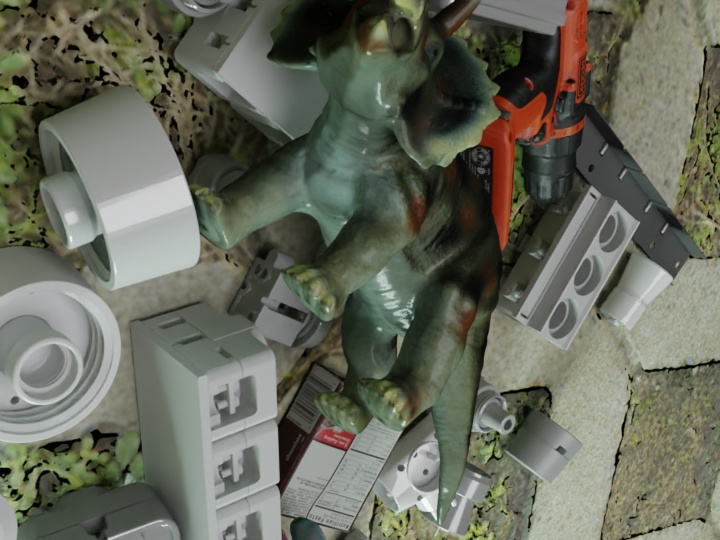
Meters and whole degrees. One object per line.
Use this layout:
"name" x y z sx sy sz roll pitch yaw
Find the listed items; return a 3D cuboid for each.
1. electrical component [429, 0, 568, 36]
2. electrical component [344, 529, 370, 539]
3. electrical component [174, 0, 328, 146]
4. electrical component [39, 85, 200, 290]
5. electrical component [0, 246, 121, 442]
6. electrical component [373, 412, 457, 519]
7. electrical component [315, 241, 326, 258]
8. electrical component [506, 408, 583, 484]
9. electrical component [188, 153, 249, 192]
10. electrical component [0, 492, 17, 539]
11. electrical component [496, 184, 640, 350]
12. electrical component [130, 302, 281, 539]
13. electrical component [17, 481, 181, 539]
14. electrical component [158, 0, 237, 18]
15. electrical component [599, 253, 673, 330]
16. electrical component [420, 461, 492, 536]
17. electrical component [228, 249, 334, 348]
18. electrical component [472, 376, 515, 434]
"electrical component" 0.063 -0.192 0.686 0.109 0.109 0.056 2 106 -41
"electrical component" -0.012 0.244 0.876 0.061 0.035 0.035 -46 132 -11
"electrical component" -0.031 -0.122 0.671 0.150 0.062 0.089 38 84 -43
"electrical component" -0.139 -0.041 0.590 0.060 0.108 0.108 -24 124 -23
"electrical component" -0.190 0.047 0.616 0.108 0.060 0.108 -17 120 -34
"electrical component" 0.054 0.170 0.882 0.077 0.044 0.079 -38 111 -20
"electrical component" 0.000 0.000 0.758 0.045 0.055 0.045 -18 120 -33
"electrical component" 0.165 0.160 0.973 0.047 0.055 0.055 -53 133 -4
"electrical component" -0.078 -0.050 0.664 0.035 0.061 0.035 -18 120 -34
"electrical component" -0.246 0.151 0.624 0.080 0.051 0.080 -18 120 -33
"electrical component" 0.168 -0.005 0.892 0.079 0.063 0.121 31 88 -44
"electrical component" -0.096 0.108 0.703 0.062 0.089 0.150 -18 120 -34
"electrical component" -0.169 0.178 0.690 0.095 0.059 0.053 -16 117 -24
"electrical component" -0.089 -0.163 0.603 0.043 0.062 0.043 -18 121 -33
"electrical component" 0.252 0.023 0.991 0.044 0.044 0.065 35 90 -44
"electrical component" 0.083 0.194 0.925 0.045 0.045 0.055 25 92 -44
"electrical component" -0.051 0.025 0.735 0.055 0.048 0.066 26 92 -36
"electrical component" 0.101 0.115 0.891 0.048 0.062 0.048 -18 120 -33
